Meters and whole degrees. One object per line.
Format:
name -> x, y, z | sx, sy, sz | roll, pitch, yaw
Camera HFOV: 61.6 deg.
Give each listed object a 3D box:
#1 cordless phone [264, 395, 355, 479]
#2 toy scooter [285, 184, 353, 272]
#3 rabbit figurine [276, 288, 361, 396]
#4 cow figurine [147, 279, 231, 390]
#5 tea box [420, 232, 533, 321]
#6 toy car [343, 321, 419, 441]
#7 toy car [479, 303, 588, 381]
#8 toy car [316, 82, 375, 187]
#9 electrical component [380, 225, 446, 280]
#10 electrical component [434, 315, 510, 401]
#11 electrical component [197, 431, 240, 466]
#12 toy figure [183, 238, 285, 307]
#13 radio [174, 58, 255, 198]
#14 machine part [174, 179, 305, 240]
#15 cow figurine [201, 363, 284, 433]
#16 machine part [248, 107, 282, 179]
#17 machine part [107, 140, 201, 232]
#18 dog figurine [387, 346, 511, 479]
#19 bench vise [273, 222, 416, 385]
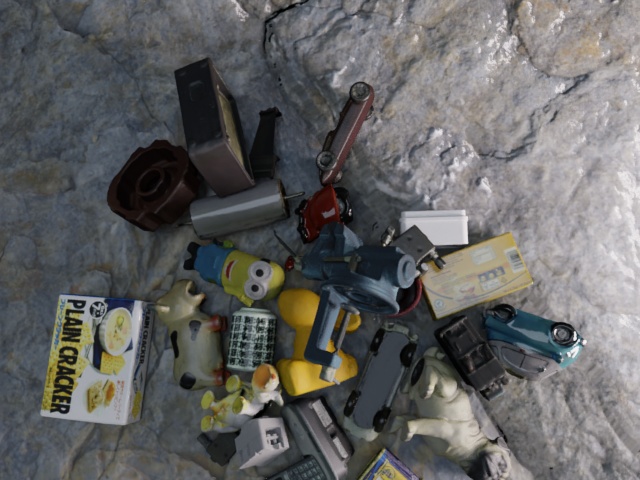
cordless phone -> -0.050, 0.356, 0.896 | 0.184, 0.088, 0.146 | -37, 77, 19
toy scooter -> -0.002, -0.003, 0.947 | 0.135, 0.075, 0.183 | -9, 86, 2
rabbit figurine -> -0.010, 0.158, 0.898 | 0.162, 0.122, 0.173 | -19, 76, -1
cow figurine -> -0.229, 0.165, 0.945 | 0.127, 0.085, 0.195 | -8, 80, -1
tea box -> 0.254, 0.063, 0.907 | 0.170, 0.068, 0.098 | -20, 78, 4
toy car -> 0.101, 0.234, 0.904 | 0.074, 0.056, 0.201 | 22, 82, 16
toy car -> 0.329, 0.170, 0.856 | 0.162, 0.109, 0.103 | 18, 78, 12
toy car -> 0.042, -0.190, 0.969 | 0.053, 0.089, 0.202 | 26, 86, 11
electrical component -> 0.142, 0.018, 0.857 | 0.078, 0.045, 0.102 | -33, 75, -2
electrical component -> 0.243, 0.189, 0.863 | 0.058, 0.115, 0.134 | -33, 76, 3
electrical component -> -0.165, 0.357, 0.931 | 0.094, 0.021, 0.063 | 39, 87, 11
toy figure -> -0.149, 0.051, 0.954 | 0.180, 0.089, 0.082 | 17, 114, 19
radio -> -0.187, -0.201, 0.947 | 0.073, 0.131, 0.230 | -21, 59, 5
machine part -> -0.144, -0.055, 0.974 | 0.243, 0.079, 0.079 | -15, 79, 5
cow figurine -> -0.112, 0.263, 0.881 | 0.167, 0.098, 0.068 | -35, 47, 25
machine part -> -0.103, -0.178, 0.999 | 0.084, 0.039, 0.139 | 2, 76, 39
machine part -> -0.301, -0.100, 0.984 | 0.179, 0.056, 0.179 | -12, 59, 21
dog figurine -> 0.229, 0.284, 0.867 | 0.191, 0.121, 0.172 | 23, 88, -3
bench vise -> 0.026, 0.089, 0.808 | 0.224, 0.128, 0.240 | 7, 67, 30
